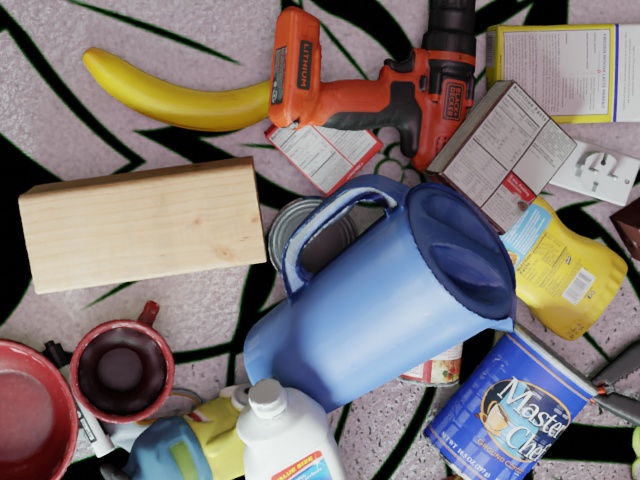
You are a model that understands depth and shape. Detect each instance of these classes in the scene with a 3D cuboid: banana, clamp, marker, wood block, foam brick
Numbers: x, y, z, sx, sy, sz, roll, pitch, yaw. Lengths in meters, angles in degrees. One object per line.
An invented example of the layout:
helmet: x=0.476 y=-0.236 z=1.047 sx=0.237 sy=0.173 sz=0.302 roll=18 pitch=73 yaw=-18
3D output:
banana: x=-0.120 y=-0.136 z=0.985 sx=0.197 sy=0.037 sz=0.069 roll=3 pitch=82 yaw=-5
clamp: x=0.366 y=0.128 z=1.048 sx=0.210 sy=0.036 sz=0.164 roll=0 pitch=76 yaw=6
marker: x=-0.232 y=0.151 z=1.024 sx=0.020 sy=0.020 sz=0.121 roll=-28 pitch=89 yaw=1
wood block: x=-0.157 y=-0.017 z=0.973 sx=0.206 sy=0.091 sz=0.090 roll=-8 pitch=100 yaw=-2
foam brick: x=0.320 y=-0.008 z=1.011 sx=0.051 sy=0.078 sz=0.053 roll=-32 pitch=101 yaw=1

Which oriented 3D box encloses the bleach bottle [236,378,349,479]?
bleach bottle: x=-0.029 y=0.212 z=0.968 sx=0.102 sy=0.068 sz=0.251 roll=-19 pitch=136 yaw=-3

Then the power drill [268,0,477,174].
power drill: x=0.053 y=-0.157 z=0.957 sx=0.187 sy=0.057 sz=0.184 roll=6 pitch=89 yaw=-18

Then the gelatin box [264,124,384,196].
gelatin box: x=0.003 y=-0.094 z=1.000 sx=0.089 sy=0.030 sz=0.073 roll=43 pitch=95 yaw=-12

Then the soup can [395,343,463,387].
soup can: x=0.104 y=0.081 z=1.018 sx=0.068 sy=0.068 sz=0.102 roll=4 pitch=99 yaw=-4

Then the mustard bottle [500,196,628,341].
mustard bottle: x=0.191 y=0.006 z=1.014 sx=0.191 sy=0.058 sz=0.096 roll=36 pitch=93 yaw=-9

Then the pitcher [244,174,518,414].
pitcher: x=0.037 y=0.058 z=0.939 sx=0.243 sy=0.144 sz=0.149 roll=-37 pitch=61 yaw=34

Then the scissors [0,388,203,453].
scissors: x=-0.206 y=0.204 z=1.047 sx=0.201 sy=0.016 sz=0.096 roll=-19 pitch=100 yaw=0

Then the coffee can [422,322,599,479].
coffee can: x=0.181 y=0.163 z=1.019 sx=0.102 sy=0.103 sz=0.140 roll=38 pitch=96 yaw=-9

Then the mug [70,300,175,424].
mug: x=-0.180 y=0.111 z=0.993 sx=0.093 sy=0.081 sz=0.117 roll=23 pitch=80 yaw=-8

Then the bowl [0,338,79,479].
bowl: x=-0.301 y=0.171 z=1.007 sx=0.162 sy=0.055 sz=0.162 roll=0 pitch=90 yaw=1

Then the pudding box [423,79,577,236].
pudding box: x=0.162 y=-0.073 z=0.954 sx=0.090 sy=0.039 sz=0.113 roll=41 pitch=81 yaw=-16

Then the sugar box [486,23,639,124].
sugar box: x=0.246 y=-0.156 z=0.997 sx=0.176 sy=0.048 sz=0.093 roll=-2 pitch=101 yaw=-6

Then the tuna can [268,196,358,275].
tuna can: x=-0.007 y=0.001 z=1.014 sx=0.086 sy=0.034 sz=0.086 roll=-1 pitch=100 yaw=-3
